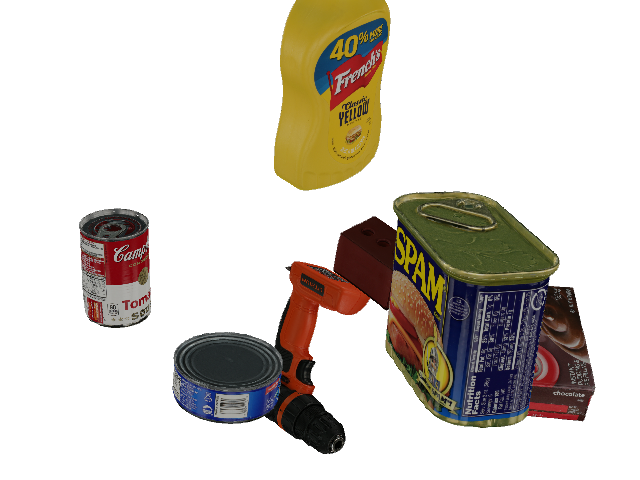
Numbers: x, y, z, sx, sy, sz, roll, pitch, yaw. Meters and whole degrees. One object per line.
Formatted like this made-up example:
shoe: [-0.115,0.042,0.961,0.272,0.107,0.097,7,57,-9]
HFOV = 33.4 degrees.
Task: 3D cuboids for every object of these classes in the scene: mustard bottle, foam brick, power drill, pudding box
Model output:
mustard bottle: [0.011,-0.136,0.807,0.096,0.192,0.058,-29,49,-34]
foam brick: [0.060,0.022,1.064,0.052,0.051,0.078,-27,49,-36]
power drill: [-0.011,0.131,1.232,0.057,0.188,0.185,15,10,-45]
pudding box: [0.145,0.078,0.781,0.090,0.039,0.113,5,35,-1]

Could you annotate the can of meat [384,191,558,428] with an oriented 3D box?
can of meat: [0.070,0.032,0.530,0.057,0.084,0.102,-3,24,-15]

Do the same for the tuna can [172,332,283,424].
tuna can: [-0.073,0.107,0.839,0.086,0.034,0.086,6,24,-3]

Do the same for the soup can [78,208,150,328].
soup can: [-0.205,0.028,1.072,0.068,0.102,0.068,2,26,-1]
